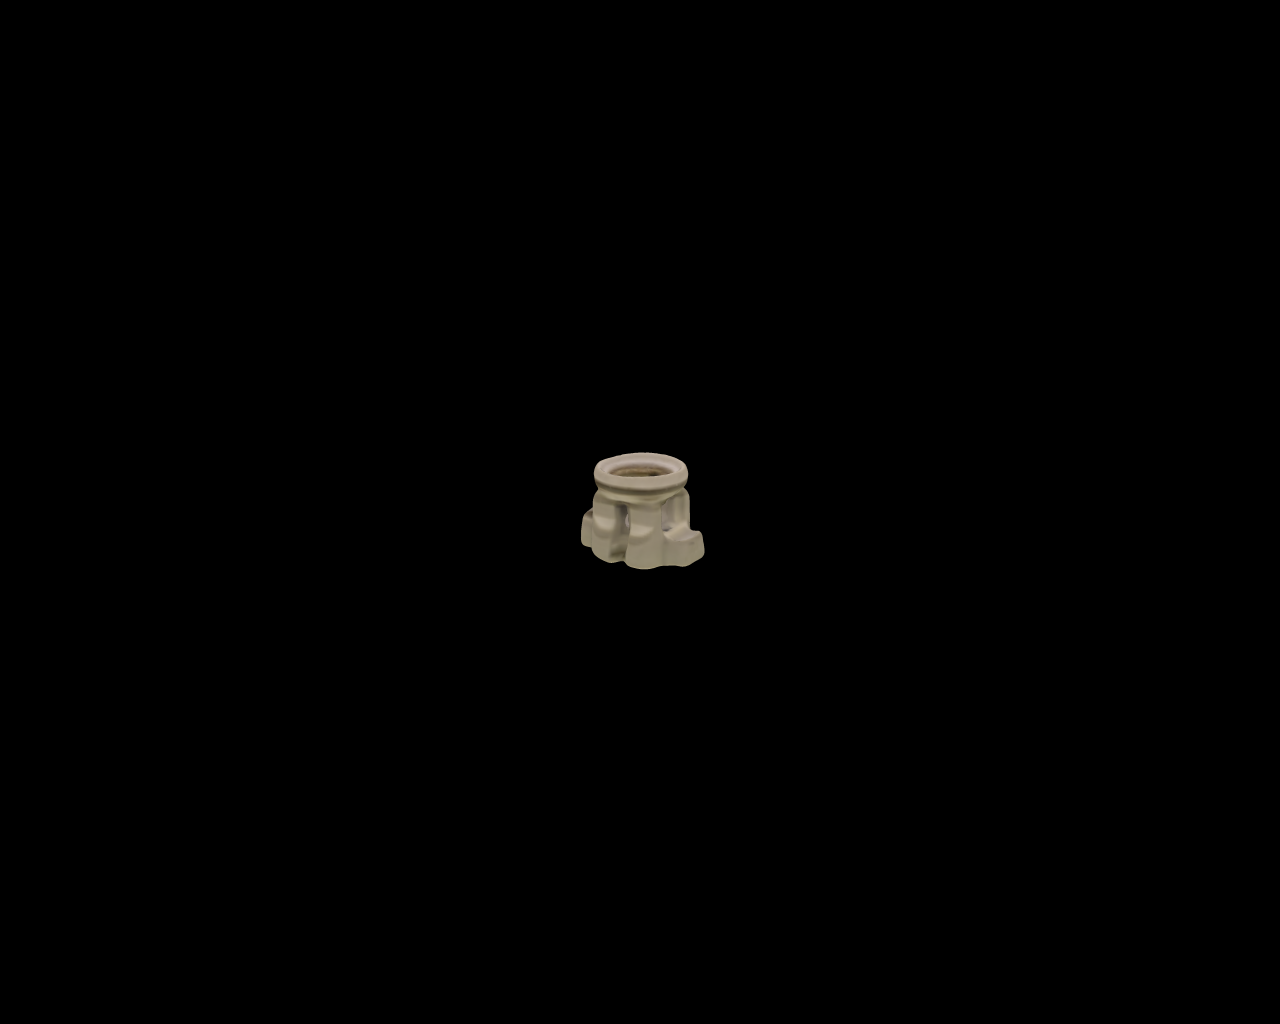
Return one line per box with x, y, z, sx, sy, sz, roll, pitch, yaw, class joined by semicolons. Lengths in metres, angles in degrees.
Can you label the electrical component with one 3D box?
0.001;-0.003;0.650;0.078;0.056;0.058;12;23;31;electrical component
